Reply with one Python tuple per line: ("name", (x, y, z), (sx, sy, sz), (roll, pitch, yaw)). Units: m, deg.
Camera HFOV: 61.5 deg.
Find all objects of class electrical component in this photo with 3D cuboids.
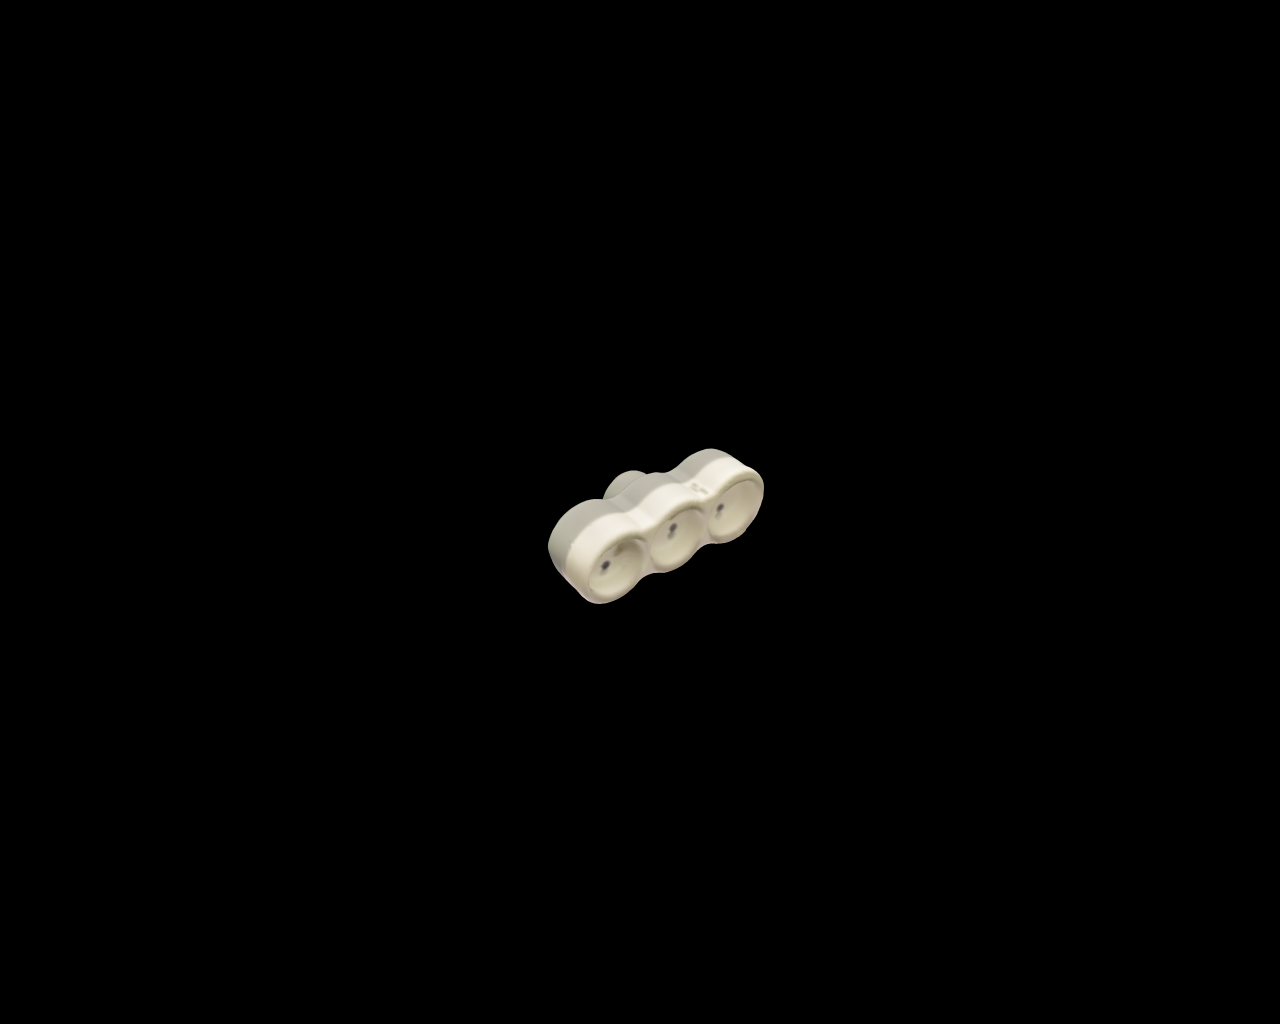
("electrical component", (0.001, -0.003, 0.650), (0.138, 0.052, 0.074), (-26, 46, -28))
